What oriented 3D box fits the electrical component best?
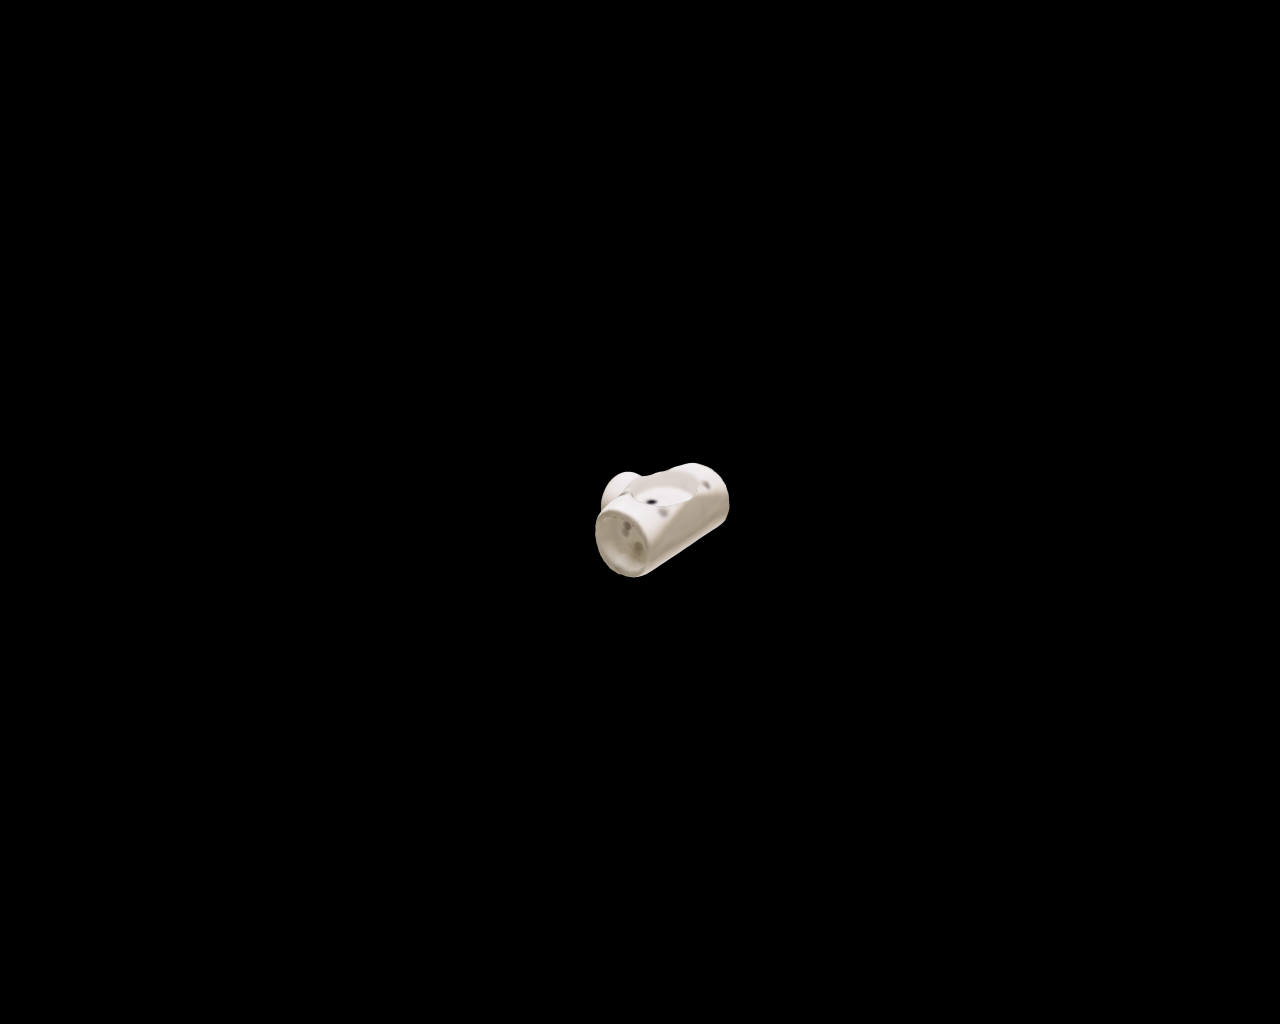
[{"bbox_3d":[0.001,-0.003,0.650,0.079,0.044,0.077,24,39,34],"label":"electrical component"}]
